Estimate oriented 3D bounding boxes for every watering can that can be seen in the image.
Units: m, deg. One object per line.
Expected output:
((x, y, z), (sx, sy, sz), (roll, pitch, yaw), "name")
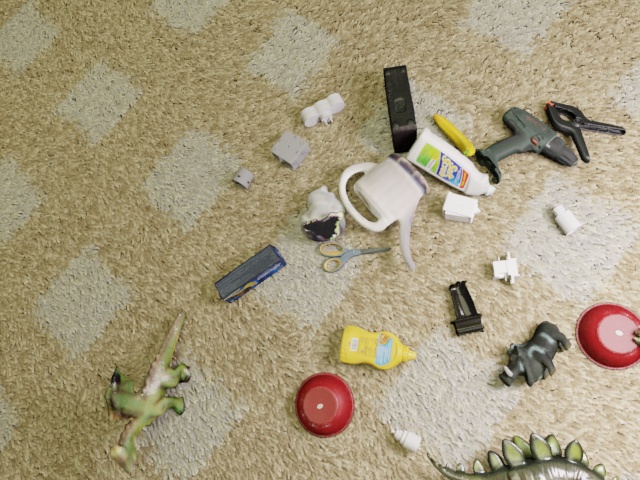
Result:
((0.206, -0.099, 1.415), (0.225, 0.102, 0.352), (-39, 69, -3), "watering can")

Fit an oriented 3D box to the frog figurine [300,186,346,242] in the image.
((0.004, -0.074, 1.471), (0.137, 0.121, 0.163), (-33, 33, 11), "frog figurine")

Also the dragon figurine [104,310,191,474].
((-0.457, 0.378, 1.344), (0.122, 0.240, 0.415), (-1, 75, 18), "dragon figurine")
